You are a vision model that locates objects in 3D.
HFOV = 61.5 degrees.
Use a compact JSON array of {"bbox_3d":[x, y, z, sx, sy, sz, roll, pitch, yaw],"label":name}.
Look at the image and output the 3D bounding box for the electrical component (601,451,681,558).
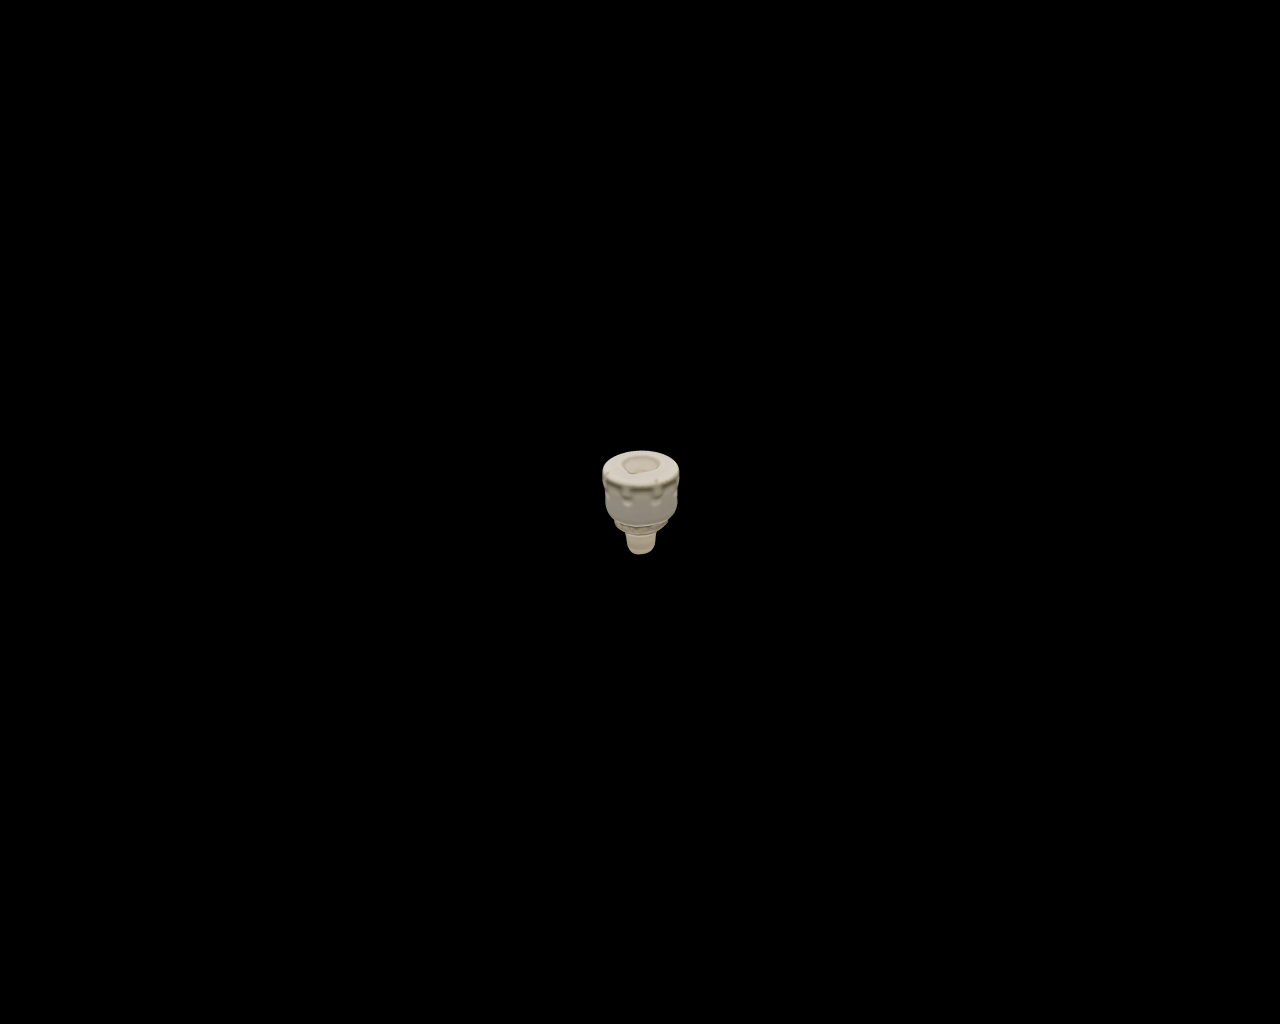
[{"bbox_3d":[0.001,-0.003,0.650,0.048,0.062,0.048,0,28,0],"label":"electrical component"}]
